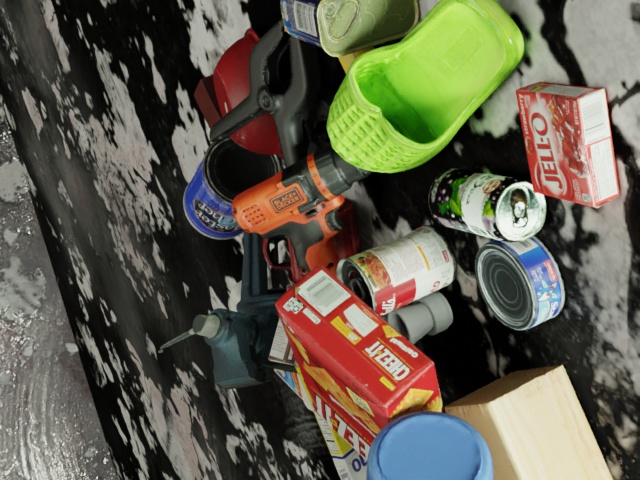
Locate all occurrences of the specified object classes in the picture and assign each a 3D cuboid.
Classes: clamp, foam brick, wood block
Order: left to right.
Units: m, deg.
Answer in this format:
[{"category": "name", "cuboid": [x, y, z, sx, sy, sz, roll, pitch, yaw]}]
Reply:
[{"category": "foam brick", "cuboid": [-0.122, -0.174, 1.388, 0.078, 0.052, 0.051, 64, 157, 9]}, {"category": "clamp", "cuboid": [-0.054, -0.153, 1.160, 0.165, 0.036, 0.210, 32, 127, 31]}, {"category": "clamp", "cuboid": [-0.001, -0.133, 1.180, 0.120, 0.039, 0.172, 67, 157, -3]}, {"category": "wood block", "cuboid": [0.208, 0.229, 0.983, 0.206, 0.090, 0.091, 67, 156, 2]}]

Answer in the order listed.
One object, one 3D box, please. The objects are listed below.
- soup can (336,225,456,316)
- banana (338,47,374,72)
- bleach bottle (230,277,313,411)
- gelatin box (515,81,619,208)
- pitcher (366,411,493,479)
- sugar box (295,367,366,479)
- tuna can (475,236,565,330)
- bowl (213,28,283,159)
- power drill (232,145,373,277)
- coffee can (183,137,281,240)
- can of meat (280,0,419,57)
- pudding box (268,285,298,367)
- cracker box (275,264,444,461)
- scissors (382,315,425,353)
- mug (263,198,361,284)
[{"category": "soup can", "cuboid": [0.077, 0.032, 1.074, 0.069, 0.102, 0.068, 48, 150, 39]}, {"category": "banana", "cuboid": [0.039, -0.175, 1.060, 0.069, 0.037, 0.198, 59, -174, -78]}, {"category": "bleach bottle", "cuboid": [-0.035, 0.158, 1.490, 0.251, 0.068, 0.102, 44, 148, 39]}, {"category": "gelatin box", "cuboid": [0.190, -0.074, 0.821, 0.073, 0.030, 0.089, 24, 131, 59]}, {"category": "pitcher", "cuboid": [0.097, 0.279, 0.980, 0.149, 0.145, 0.243, -123, 20, -43]}, {"category": "sugar box", "cuboid": [0.042, 0.209, 1.326, 0.176, 0.093, 0.048, 66, 158, 2]}, {"category": "tuna can", "cuboid": [0.176, 0.036, 0.948, 0.086, 0.033, 0.086, 48, 151, 38]}, {"category": "bowl", "cuboid": [-0.088, -0.168, 1.276, 0.162, 0.055, 0.162, 163, 90, -78]}, {"category": "power drill", "cuboid": [0.024, -0.006, 1.137, 0.187, 0.185, 0.057, 60, -160, -15]}, {"category": "coffee can", "cuboid": [-0.118, -0.069, 1.411, 0.103, 0.102, 0.140, 64, 157, 8]}, {"category": "can of meat", "cuboid": [0.024, -0.211, 0.971, 0.084, 0.102, 0.057, 36, 142, 55]}, {"category": "pudding box", "cuboid": [-0.004, 0.106, 1.245, 0.039, 0.113, 0.090, 12, 86, 34]}, {"category": "cracker box", "cuboid": [0.046, 0.147, 1.061, 0.164, 0.072, 0.213, 40, 160, 34]}, {"category": "scissors", "cuboid": [0.113, 0.173, 1.234, 0.202, 0.016, 0.096, 67, 158, 1]}, {"category": "mug", "cuboid": [-0.008, 0.002, 1.226, 0.093, 0.117, 0.081, -94, -4, -70]}]
